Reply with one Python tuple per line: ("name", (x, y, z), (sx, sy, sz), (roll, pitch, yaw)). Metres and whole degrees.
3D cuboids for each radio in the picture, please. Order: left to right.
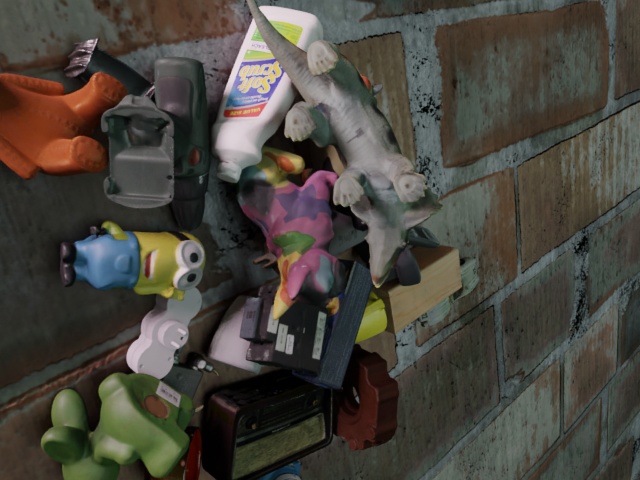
("radio", (-0.074, 0.291, 0.869), (0.229, 0.073, 0.131), (-4, 102, -47))

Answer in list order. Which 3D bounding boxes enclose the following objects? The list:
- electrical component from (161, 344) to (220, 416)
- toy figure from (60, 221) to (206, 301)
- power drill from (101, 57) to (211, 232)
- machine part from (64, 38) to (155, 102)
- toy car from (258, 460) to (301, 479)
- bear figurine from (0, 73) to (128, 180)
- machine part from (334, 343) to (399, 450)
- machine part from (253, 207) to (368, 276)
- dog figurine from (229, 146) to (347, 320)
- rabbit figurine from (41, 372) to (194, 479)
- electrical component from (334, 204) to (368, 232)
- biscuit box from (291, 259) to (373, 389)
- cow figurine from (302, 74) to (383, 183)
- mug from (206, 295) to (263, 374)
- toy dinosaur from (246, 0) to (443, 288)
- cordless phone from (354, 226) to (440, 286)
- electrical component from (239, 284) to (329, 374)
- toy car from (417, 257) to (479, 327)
("electrical component", (-0.196, 0.206, 0.774), (0.078, 0.045, 0.102), (37, 75, -41))
("toy figure", (-0.232, 0.022, 0.682), (0.180, 0.089, 0.082), (1, 127, -32))
("power drill", (-0.176, -0.096, 0.634), (0.207, 0.086, 0.231), (-64, 160, -72))
("machine part", (-0.241, -0.180, 0.653), (0.084, 0.039, 0.138), (-58, 141, -10))
("toy car", (-0.075, 0.439, 0.892), (0.109, 0.103, 0.161), (38, 76, -40))
("bear figurine", (-0.320, -0.145, 0.542), (0.195, 0.132, 0.120), (35, 55, -45))
("machine part", (0.061, 0.269, 0.932), (0.056, 0.180, 0.179), (-5, 102, -37))
("machine part", (-0.002, -0.003, 0.877), (0.243, 0.079, 0.079), (-24, 114, -35))
("dog figurine", (-0.049, -0.006, 0.740), (0.191, 0.108, 0.219), (21, 53, -14))
("rabbit figurine", (-0.266, 0.257, 0.673), (0.159, 0.121, 0.170), (39, 100, -27))
("electrical component", (0.072, -0.055, 0.847), (0.119, 0.048, 0.075), (23, 50, -53))
("biscuit box", (0.023, 0.133, 0.864), (0.062, 0.059, 0.202), (34, 69, -42))
("cow figurine", (0.031, -0.179, 0.838), (0.085, 0.127, 0.194), (-15, 111, -42))
("mug", (-0.106, 0.144, 0.818), (0.109, 0.081, 0.107), (29, 72, -37))
("toy dinosaur", (0.043, -0.140, 0.716), (0.404, 0.131, 0.192), (63, 12, -3))
("cordless phone", (0.167, 0.019, 0.983), (0.184, 0.147, 0.088), (7, 128, -37))
("electrical component", (-0.053, 0.128, 0.785), (0.134, 0.058, 0.115), (29, 60, -41))
("toy car", (0.273, 0.109, 1.156), (0.202, 0.056, 0.073), (-36, 121, -31))
